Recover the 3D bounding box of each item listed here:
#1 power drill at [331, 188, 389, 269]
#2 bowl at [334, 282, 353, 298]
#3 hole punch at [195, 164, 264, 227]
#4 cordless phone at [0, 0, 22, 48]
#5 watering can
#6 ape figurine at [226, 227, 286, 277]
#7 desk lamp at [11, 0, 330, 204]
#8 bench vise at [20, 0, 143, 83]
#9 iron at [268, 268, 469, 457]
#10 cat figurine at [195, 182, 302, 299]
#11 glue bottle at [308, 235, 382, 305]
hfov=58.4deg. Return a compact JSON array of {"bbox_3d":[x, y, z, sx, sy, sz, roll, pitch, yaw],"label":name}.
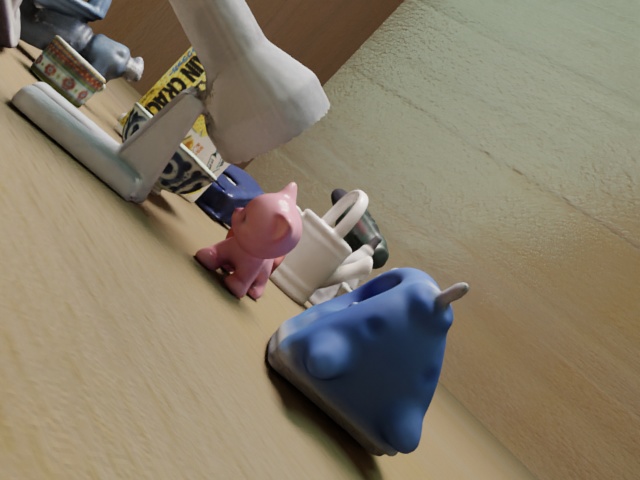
[{"bbox_3d":[0.029,0.013,1.166,0.076,0.208,0.228,44,0,-44],"label":"power drill"},{"bbox_3d":[0.071,0.145,0.868,0.167,0.074,0.167,44,0,0],"label":"bowl"},{"bbox_3d":[-0.158,-0.084,0.946,0.108,0.091,0.101,44,0,25],"label":"hole punch"},{"bbox_3d":[-0.326,-0.309,0.638,0.094,0.185,0.147,44,0,-35],"label":"cordless phone"},{"bbox_3d":[0.008,0.003,0.895,0.173,0.194,0.100,44,0,-38],"label":"watering can"},{"bbox_3d":[-0.066,0.004,0.682,0.077,0.092,0.076,43,0,45],"label":"ape figurine"},{"bbox_3d":[-0.123,-0.135,0.537,0.204,0.213,0.117,44,0,-26],"label":"desk lamp"},{"bbox_3d":[-0.322,-0.329,0.804,0.208,0.219,0.121,44,0,-40],"label":"bench vise"},{"bbox_3d":[0.043,0.073,0.498,0.119,0.141,0.258,44,0,-7],"label":"iron"},{"bbox_3d":[-0.055,-0.004,0.566,0.067,0.117,0.128,43,0,6],"label":"cat figurine"},{"bbox_3d":[0.051,0.058,1.032,0.078,0.173,0.037,43,0,9],"label":"glue bottle"}]
